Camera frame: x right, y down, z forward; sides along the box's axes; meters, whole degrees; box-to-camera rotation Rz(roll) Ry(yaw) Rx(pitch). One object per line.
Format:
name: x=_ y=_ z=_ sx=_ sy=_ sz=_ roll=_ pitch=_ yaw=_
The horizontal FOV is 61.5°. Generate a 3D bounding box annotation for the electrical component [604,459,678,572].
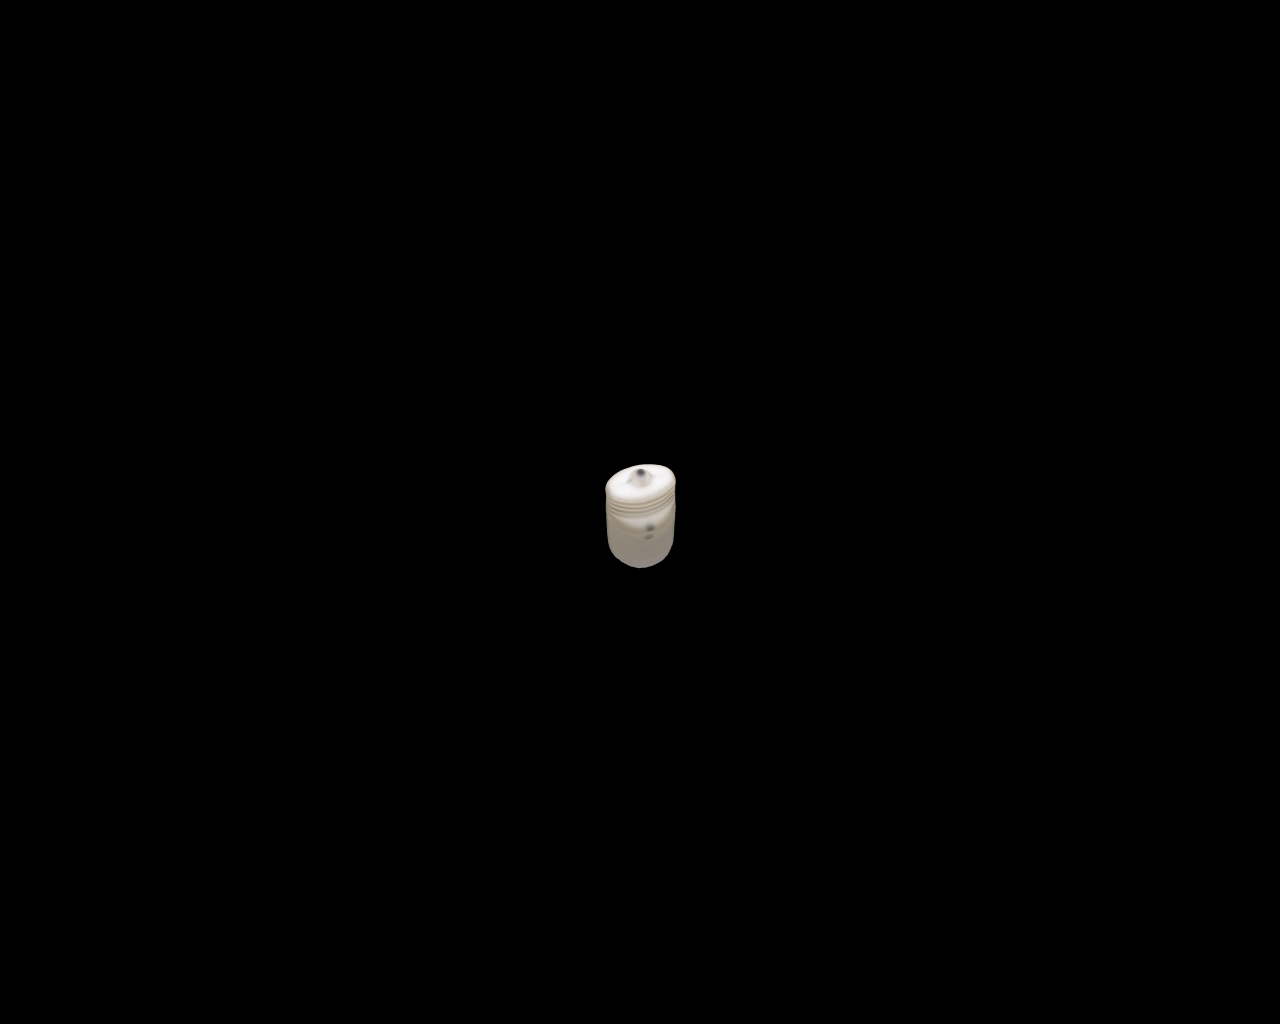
electrical component: x=0.001 y=-0.003 z=0.650 sx=0.043 sy=0.043 sz=0.080 roll=0 pitch=-33 yaw=0
